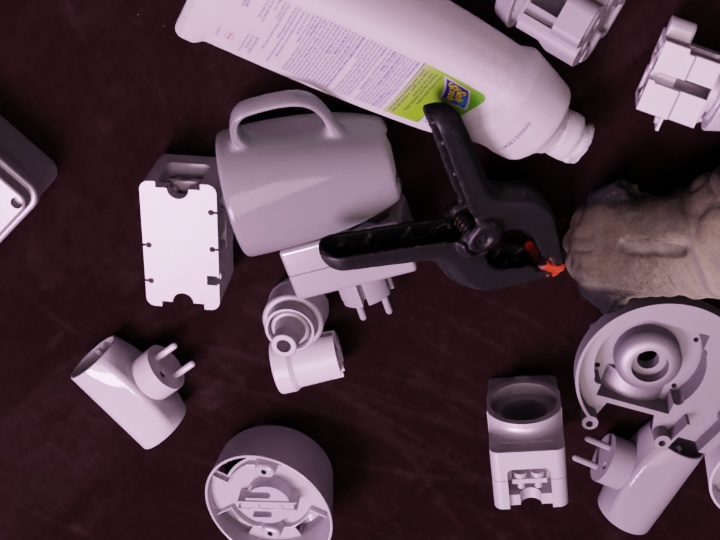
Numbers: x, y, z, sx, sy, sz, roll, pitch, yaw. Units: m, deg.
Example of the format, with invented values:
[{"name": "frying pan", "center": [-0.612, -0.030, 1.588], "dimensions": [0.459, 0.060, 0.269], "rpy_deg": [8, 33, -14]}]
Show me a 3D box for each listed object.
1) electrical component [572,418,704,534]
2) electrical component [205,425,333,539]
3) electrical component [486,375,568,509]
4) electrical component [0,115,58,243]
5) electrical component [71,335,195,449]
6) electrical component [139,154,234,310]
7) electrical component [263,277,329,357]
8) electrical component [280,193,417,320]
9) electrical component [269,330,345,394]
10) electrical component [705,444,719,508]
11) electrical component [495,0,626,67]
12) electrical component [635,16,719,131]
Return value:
[{"name": "electrical component", "center": [0.194, 0.143, 0.779], "dimensions": [0.079, 0.043, 0.077], "rpy_deg": [23, 117, -6]}, {"name": "electrical component", "center": [-0.066, 0.168, 0.807], "dimensions": [0.099, 0.064, 0.099], "rpy_deg": [2, 118, 5]}, {"name": "electrical component", "center": [0.115, 0.114, 0.746], "dimensions": [0.050, 0.089, 0.055], "rpy_deg": [-4, 117, 8]}, {"name": "electrical component", "center": [-0.270, -0.047, 0.721], "dimensions": [0.113, 0.057, 0.078], "rpy_deg": [-40, 107, 23]}, {"name": "electrical component", "center": [-0.155, 0.080, 0.783], "dimensions": [0.079, 0.043, 0.077], "rpy_deg": [-35, 109, 21]}, {"name": "electrical component", "center": [-0.113, -0.027, 0.716], "dimensions": [0.050, 0.055, 0.089], "rpy_deg": [4, 118, 4]}, {"name": "electrical component", "center": [-0.046, 0.035, 0.737], "dimensions": [0.043, 0.062, 0.043], "rpy_deg": [4, 120, 7]}, {"name": "electrical component", "center": [0.000, 0.000, 0.723], "dimensions": [0.083, 0.047, 0.075], "rpy_deg": [-14, 116, 13]}, {"name": "electrical component", "center": [-0.037, 0.064, 0.765], "dimensions": [0.046, 0.040, 0.040], "rpy_deg": [-13, 115, 6]}, {"name": "electrical component", "center": [0.292, 0.136, 0.754], "dimensions": [0.099, 0.064, 0.099], "rpy_deg": [2, 117, 5]}, {"name": "electrical component", "center": [0.115, -0.156, 0.618], "dimensions": [0.057, 0.078, 0.058], "rpy_deg": [34, 118, 12]}, {"name": "electrical component", "center": [0.201, -0.112, 0.646], "dimensions": [0.055, 0.048, 0.066], "rpy_deg": [20, 118, 4]}]
